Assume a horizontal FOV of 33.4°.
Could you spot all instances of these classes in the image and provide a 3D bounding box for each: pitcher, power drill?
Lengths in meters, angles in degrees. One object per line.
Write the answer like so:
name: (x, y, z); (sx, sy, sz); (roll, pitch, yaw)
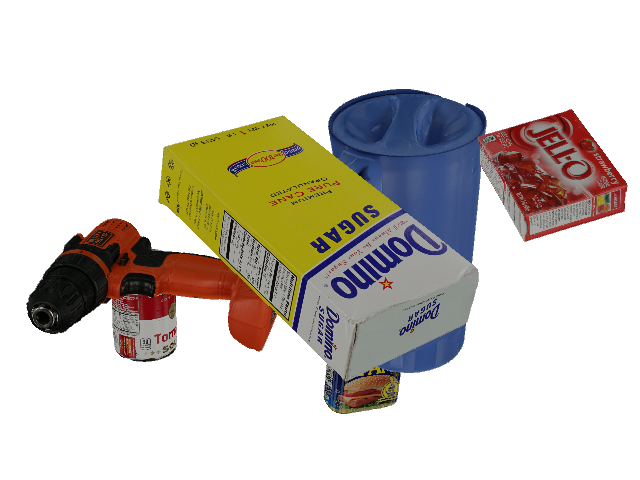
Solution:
pitcher: (0.071, 0.000, 0.952); (0.149, 0.243, 0.145); (-6, 31, -4)
power drill: (-0.130, 0.040, 0.884); (0.187, 0.057, 0.184); (12, 23, 5)

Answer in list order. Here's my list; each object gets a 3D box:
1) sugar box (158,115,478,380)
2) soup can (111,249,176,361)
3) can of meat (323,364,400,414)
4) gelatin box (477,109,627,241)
sugar box: (-0.005, -0.004, 0.598); (0.093, 0.048, 0.176); (-21, 44, -36)
soup can: (-0.186, 0.068, 1.127); (0.068, 0.102, 0.068); (1, 23, -1)
can of meat: (0.056, 0.172, 1.384); (0.102, 0.084, 0.057); (-5, 26, -22)
gelatin box: (0.158, -0.047, 0.735); (0.073, 0.030, 0.089); (-16, 46, -4)
